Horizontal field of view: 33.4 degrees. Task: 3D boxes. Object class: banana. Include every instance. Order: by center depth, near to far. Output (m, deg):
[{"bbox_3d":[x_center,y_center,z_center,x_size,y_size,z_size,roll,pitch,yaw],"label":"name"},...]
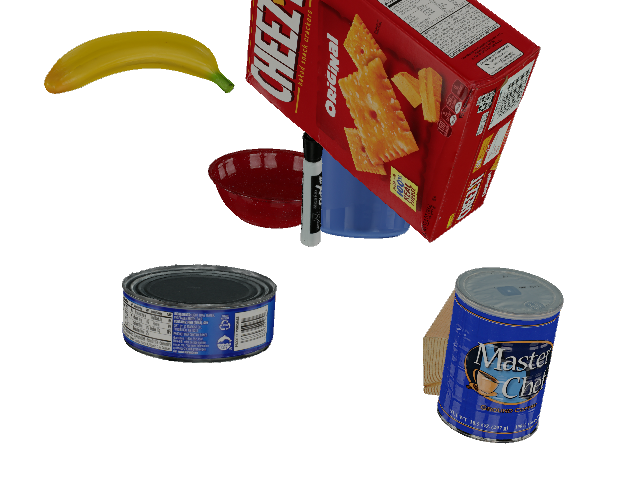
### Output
[{"bbox_3d":[-0.181,-0.177,1.054,0.197,0.070,0.037,-7,-39,-30],"label":"banana"}]

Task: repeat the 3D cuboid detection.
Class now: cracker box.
[{"bbox_3d":[0.039,-0.125,0.776,0.072,0.214,0.164,-35,-25,-29],"label":"cracker box"}]

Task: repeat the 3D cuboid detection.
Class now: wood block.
[{"bbox_3d":[0.217,0.145,1.550,0.091,0.090,0.205,4,19,18],"label":"wood block"}]

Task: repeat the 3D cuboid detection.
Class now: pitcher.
[{"bbox_3d":[0.061,-0.129,1.155,0.149,0.243,0.144,7,10,25],"label":"pitcher"}]

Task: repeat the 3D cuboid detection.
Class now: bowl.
[{"bbox_3d":[-0.057,-0.058,1.296,0.162,0.055,0.162,4,26,-2],"label":"bowl"}]

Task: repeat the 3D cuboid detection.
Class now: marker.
[{"bbox_3d":[-0.008,-0.047,0.957,0.020,0.121,0.020,1,38,-1],"label":"marker"}]

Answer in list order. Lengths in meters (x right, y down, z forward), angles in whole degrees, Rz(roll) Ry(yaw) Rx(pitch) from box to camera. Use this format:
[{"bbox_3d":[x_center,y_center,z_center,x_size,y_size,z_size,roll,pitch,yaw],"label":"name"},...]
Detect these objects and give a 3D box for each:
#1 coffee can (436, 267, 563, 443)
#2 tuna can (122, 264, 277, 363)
[{"bbox_3d":[0.173,0.110,1.041,0.103,0.140,0.103,5,23,-2],"label":"coffee can"},{"bbox_3d":[-0.068,0.040,0.597,0.086,0.034,0.086,3,12,-1],"label":"tuna can"}]
